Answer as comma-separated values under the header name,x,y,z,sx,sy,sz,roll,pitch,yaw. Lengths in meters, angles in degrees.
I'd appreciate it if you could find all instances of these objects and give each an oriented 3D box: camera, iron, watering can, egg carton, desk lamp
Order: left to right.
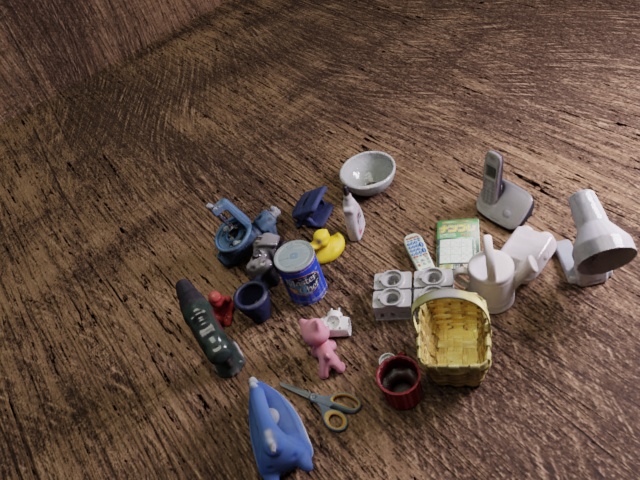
name,x,y,z,sx,sy,sz,roll,pitch,yaw
iron,-0.109,0.367,1.185,0.118,0.142,0.257,-26,44,-6
camera,-0.113,0.043,1.530,0.136,0.101,0.143,1,48,20
watering can,0.386,0.066,1.268,0.173,0.194,0.100,-20,44,0
egg carton,0.486,0.034,1.355,0.107,0.069,0.150,23,58,35
desk lamp,0.584,0.009,1.242,0.118,0.214,0.203,-12,45,8

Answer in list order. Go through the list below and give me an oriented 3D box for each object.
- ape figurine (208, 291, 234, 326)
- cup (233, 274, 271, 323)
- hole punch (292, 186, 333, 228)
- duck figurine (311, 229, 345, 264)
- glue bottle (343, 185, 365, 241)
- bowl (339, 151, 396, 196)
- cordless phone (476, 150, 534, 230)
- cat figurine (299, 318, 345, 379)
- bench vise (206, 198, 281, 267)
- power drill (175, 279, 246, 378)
name,x,y,z,sx,sy,sz,roll,pitch,yaw
ape figurine,-0.259,0.168,1.466,0.075,0.092,0.078,26,60,37
cup,-0.157,0.153,1.442,0.091,0.095,0.118,1,48,20
hole punch,-0.028,-0.097,1.643,0.100,0.091,0.109,7,50,25
duck figurine,0.014,0.005,1.533,0.105,0.086,0.077,-33,46,-13
glue bottle,0.084,-0.079,1.528,0.037,0.173,0.078,0,47,19
bowl,0.144,-0.182,1.678,0.167,0.075,0.167,-10,45,10
cordless phone,0.463,-0.128,1.436,0.094,0.185,0.147,-37,47,-17
cat figurine,0.000,0.232,1.295,0.067,0.118,0.127,-24,44,-4
bench vise,-0.219,-0.053,1.573,0.121,0.220,0.208,27,61,37
power drill,-0.253,0.219,1.330,0.076,0.209,0.228,-32,45,-12
